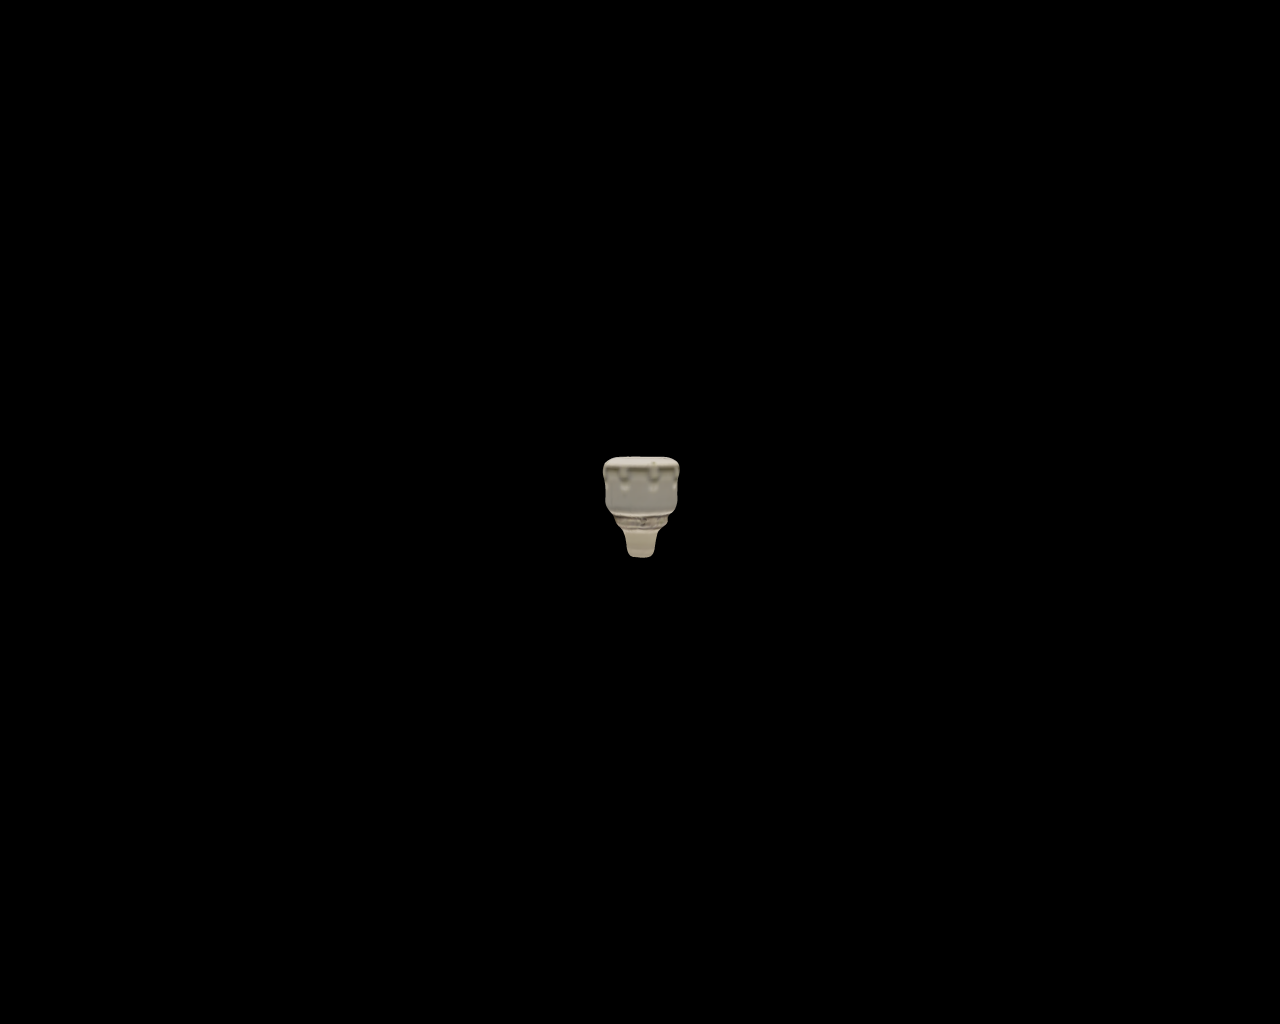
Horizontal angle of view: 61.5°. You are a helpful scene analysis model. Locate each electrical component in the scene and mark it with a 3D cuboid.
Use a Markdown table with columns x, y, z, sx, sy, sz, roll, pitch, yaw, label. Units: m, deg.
| x | y | z | sx | sy | sz | roll | pitch | yaw | label |
| --- | --- | --- | --- | --- | --- | --- | --- | --- | --- |
| 0.001 | -0.003 | 0.650 | 0.048 | 0.062 | 0.048 | 0 | 4 | 0 | electrical component |
